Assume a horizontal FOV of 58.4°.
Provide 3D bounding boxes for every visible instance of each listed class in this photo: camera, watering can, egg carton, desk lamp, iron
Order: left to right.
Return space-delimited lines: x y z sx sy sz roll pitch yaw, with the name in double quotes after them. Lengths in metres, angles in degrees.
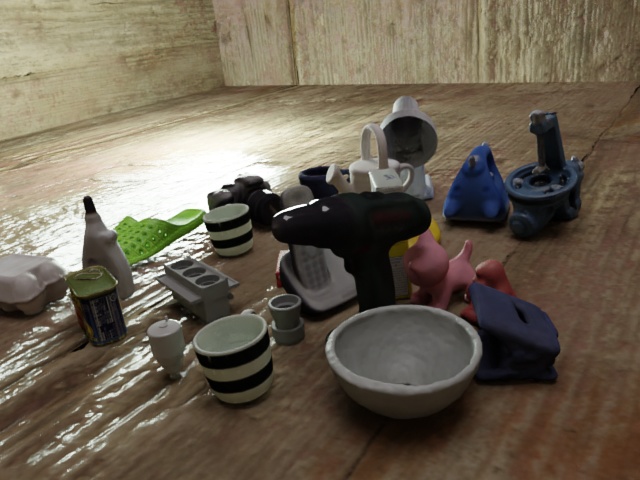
-0.494 0.072 0.939 0.150 0.069 0.107 4 24 22 "egg carton"
-0.144 -0.079 1.181 0.143 0.101 0.136 -20 26 -31 "camera"
0.101 -0.128 1.120 0.173 0.194 0.100 -22 27 -34 "watering can"
0.187 -0.191 1.227 0.117 0.214 0.203 -2 22 8 "desk lamp"
0.318 -0.126 1.134 0.118 0.141 0.259 4 24 23 "iron"

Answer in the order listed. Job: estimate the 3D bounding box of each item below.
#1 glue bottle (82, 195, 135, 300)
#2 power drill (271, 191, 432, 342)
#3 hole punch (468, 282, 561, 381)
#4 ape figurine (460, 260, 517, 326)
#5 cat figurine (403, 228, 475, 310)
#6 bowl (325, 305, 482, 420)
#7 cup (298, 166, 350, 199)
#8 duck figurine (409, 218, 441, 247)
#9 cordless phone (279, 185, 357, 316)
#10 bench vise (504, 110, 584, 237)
-0.348 0.012 0.911 0.078 0.173 0.037 0 23 14 "glue bottle"
0.048 0.036 0.712 0.230 0.209 0.075 -22 27 -34 "power drill"
0.223 0.102 0.667 0.101 0.091 0.108 -3 22 6 "hole punch"
0.221 0.068 0.748 0.076 0.092 0.078 1 23 17 "ape figurine"
0.166 0.038 0.801 0.128 0.118 0.067 -16 24 -24 "cat figurine"
0.091 0.141 0.624 0.167 0.075 0.167 -5 22 2 "bowl"
0.016 -0.103 1.209 0.118 0.095 0.091 -9 22 -8 "cup"
0.167 -0.026 0.997 0.077 0.086 0.105 16 31 43 "duck figurine"
0.008 0.003 0.834 0.148 0.185 0.093 -24 29 -38 "cordless phone"
0.403 -0.134 1.028 0.121 0.220 0.208 8 26 30 "bench vise"
